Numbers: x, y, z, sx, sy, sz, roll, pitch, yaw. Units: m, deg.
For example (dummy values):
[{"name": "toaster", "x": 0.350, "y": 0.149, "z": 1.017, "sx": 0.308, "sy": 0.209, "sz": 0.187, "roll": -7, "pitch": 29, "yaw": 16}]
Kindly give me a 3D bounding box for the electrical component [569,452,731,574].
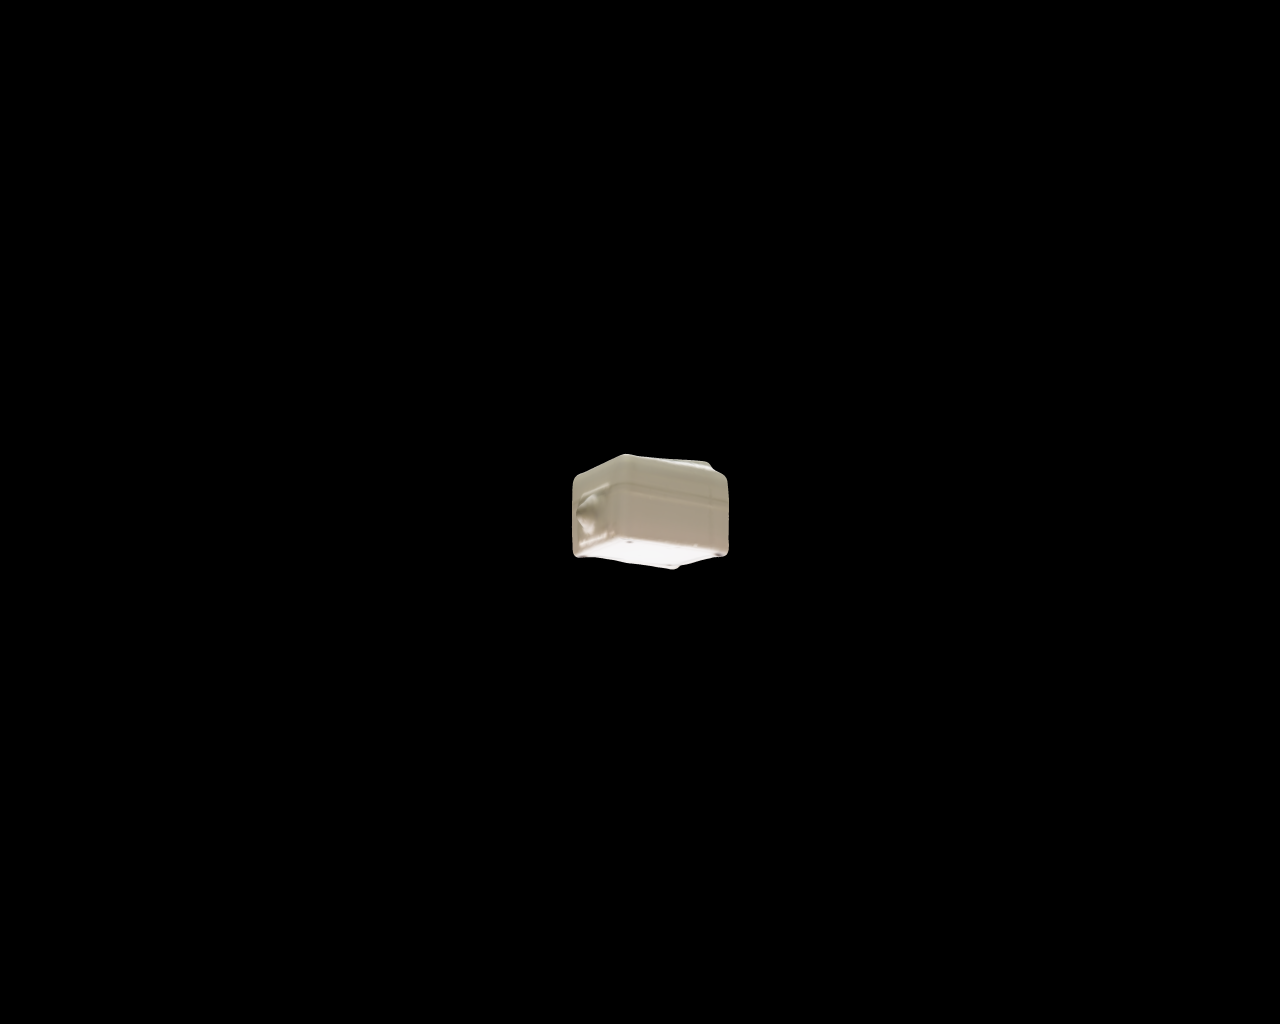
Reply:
[{"name": "electrical component", "x": 0.001, "y": -0.003, "z": 0.650, "sx": 0.096, "sy": 0.061, "sz": 0.061, "roll": 10, "pitch": -18, "yaw": -33}]
